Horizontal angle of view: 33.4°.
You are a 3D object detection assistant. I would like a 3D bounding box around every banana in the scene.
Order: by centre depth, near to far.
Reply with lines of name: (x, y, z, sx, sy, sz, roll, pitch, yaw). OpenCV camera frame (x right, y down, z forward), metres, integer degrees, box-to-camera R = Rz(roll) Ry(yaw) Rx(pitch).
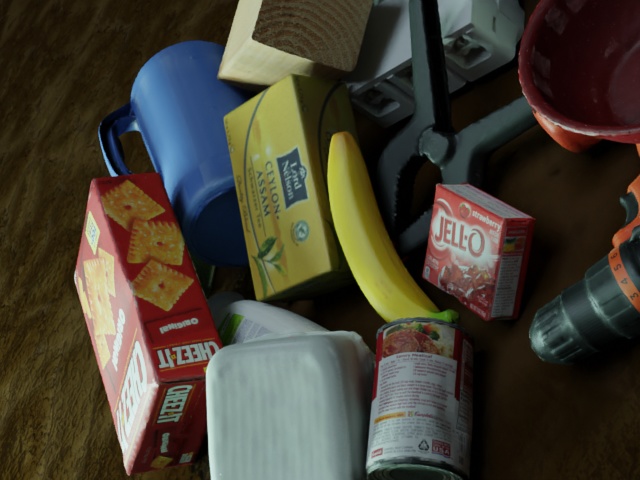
banana: (0.047, 0.006, 0.799, 0.070, 0.037, 0.198, -57, 47, 34)

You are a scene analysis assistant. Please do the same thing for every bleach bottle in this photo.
bleach bottle: (-0.049, 0.092, 0.895, 0.102, 0.068, 0.251, -63, 30, 1)

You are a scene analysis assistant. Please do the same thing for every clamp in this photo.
clamp: (0.091, -0.081, 0.810, 0.165, 0.036, 0.210, 44, 117, 31)

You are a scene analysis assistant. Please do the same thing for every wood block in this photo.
wood block: (-0.025, -0.188, 0.955, 0.206, 0.090, 0.091, 177, 109, -77)

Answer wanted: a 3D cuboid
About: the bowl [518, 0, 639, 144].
bowl: (0.199, -0.111, 0.614, 0.162, 0.055, 0.162, -23, 46, 26)

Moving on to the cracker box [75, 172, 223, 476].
cracker box: (-0.156, 0.074, 0.940, 0.164, 0.072, 0.214, 114, 142, -48)

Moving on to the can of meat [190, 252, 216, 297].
can of meat: (-0.150, 0.023, 1.095, 0.084, 0.057, 0.102, -19, 51, 43)

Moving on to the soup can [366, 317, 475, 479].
soup can: (0.067, 0.112, 0.712, 0.069, 0.068, 0.102, -25, 47, 43)

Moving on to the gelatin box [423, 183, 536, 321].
gelatin box: (0.108, 0.006, 0.744, 0.089, 0.030, 0.073, 38, 125, 57)

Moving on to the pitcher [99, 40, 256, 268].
pitcher: (-0.115, -0.081, 1.053, 0.149, 0.144, 0.243, -48, 37, 20)

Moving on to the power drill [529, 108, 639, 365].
power drill: (0.192, -0.031, 0.662, 0.185, 0.057, 0.187, -36, 42, 28)
